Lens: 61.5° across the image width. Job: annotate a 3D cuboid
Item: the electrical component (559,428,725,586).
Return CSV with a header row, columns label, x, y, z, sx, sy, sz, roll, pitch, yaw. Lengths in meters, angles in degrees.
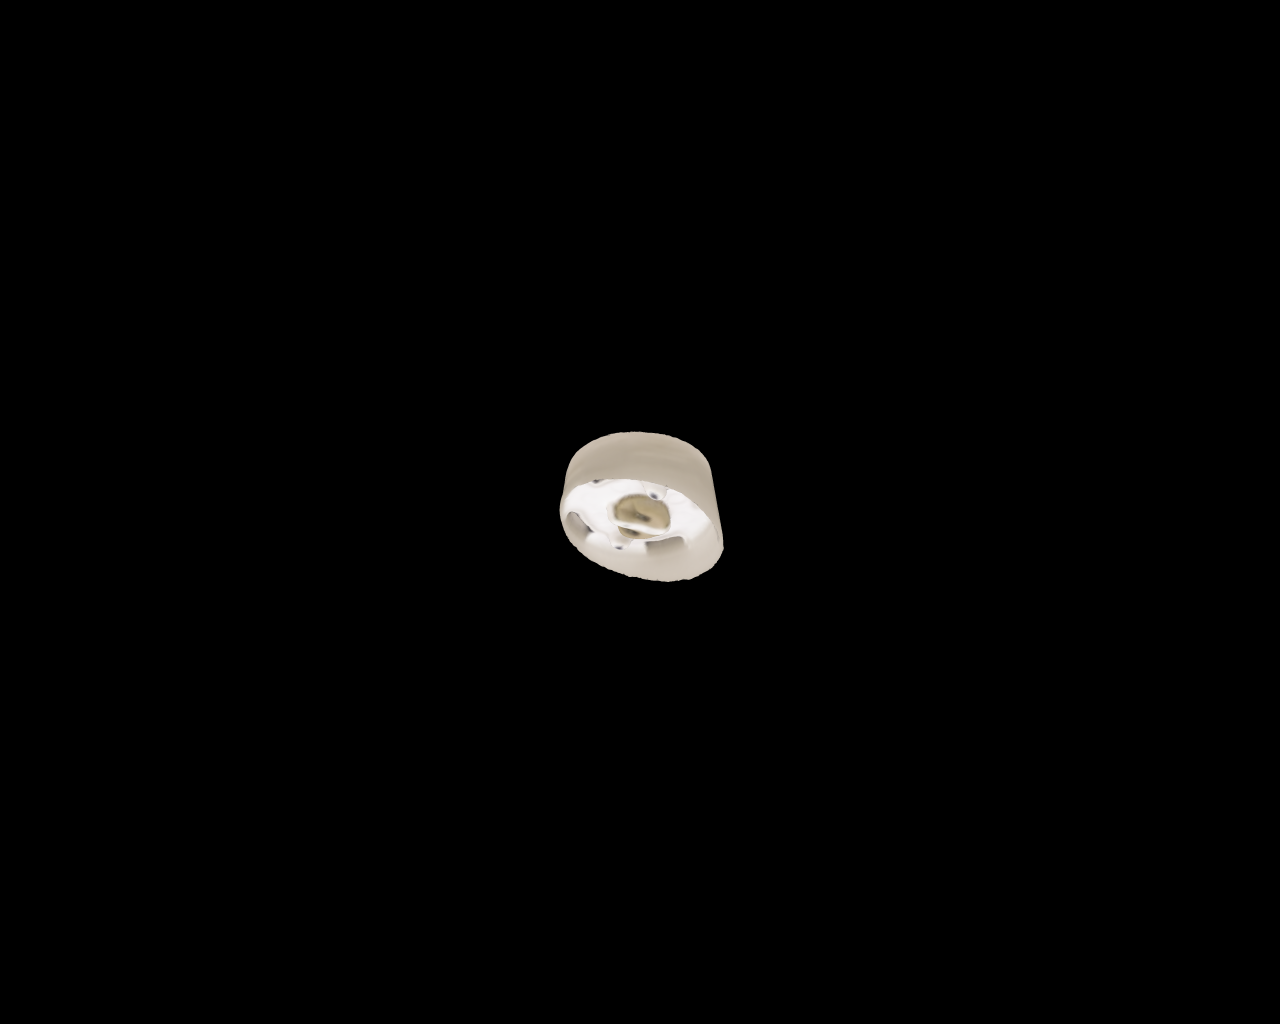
label,x,y,z,sx,sy,sz,roll,pitch,yaw
electrical component,0.001,-0.003,0.650,0.099,0.064,0.099,0,-34,0
